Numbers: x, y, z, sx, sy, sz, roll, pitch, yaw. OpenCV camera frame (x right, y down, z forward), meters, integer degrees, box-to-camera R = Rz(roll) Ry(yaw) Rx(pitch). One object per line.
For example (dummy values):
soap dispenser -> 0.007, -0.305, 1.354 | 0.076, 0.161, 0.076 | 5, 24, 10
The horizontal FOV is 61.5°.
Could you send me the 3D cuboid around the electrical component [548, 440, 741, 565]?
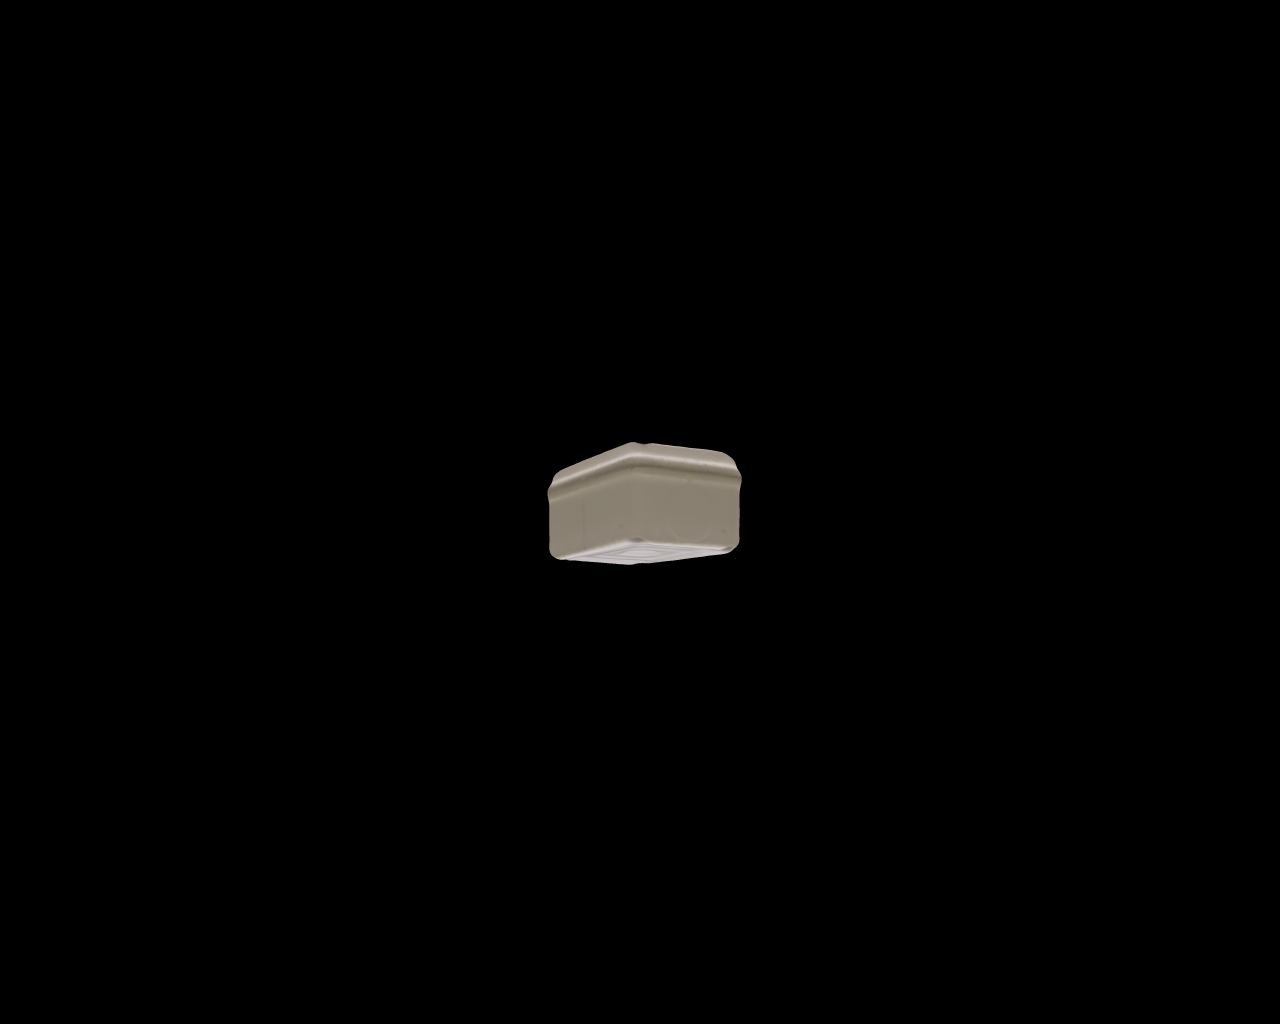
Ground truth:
electrical component -> 0.001, -0.003, 0.650 | 0.078, 0.057, 0.113 | 6, -11, -31
